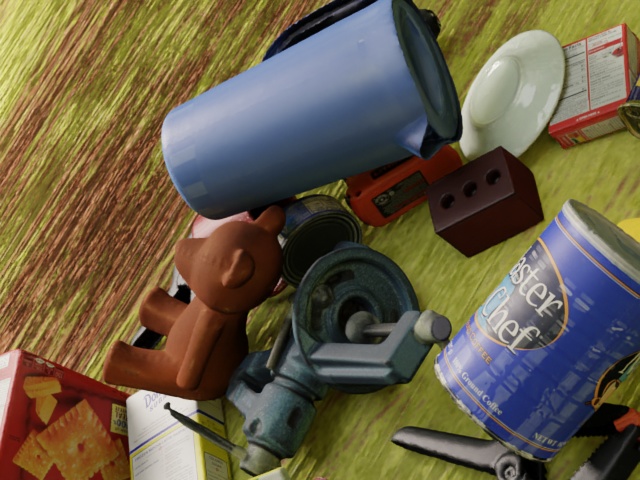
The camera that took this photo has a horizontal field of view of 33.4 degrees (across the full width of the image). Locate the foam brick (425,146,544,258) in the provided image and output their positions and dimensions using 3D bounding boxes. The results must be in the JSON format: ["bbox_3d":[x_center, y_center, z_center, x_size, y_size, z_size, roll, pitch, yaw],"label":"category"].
[{"bbox_3d":[0.137,-0.031,0.885,0.078,0.051,0.053,-29,47,26],"label":"foam brick"}]

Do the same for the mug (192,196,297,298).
[{"bbox_3d":[-0.065,0.002,1.035,0.082,0.093,0.117,-33,72,30],"label":"mug"}]

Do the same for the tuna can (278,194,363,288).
[{"bbox_3d":[-0.006,0.001,0.970,0.086,0.086,0.034,-47,47,9],"label":"tuna can"}]

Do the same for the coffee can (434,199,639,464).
[{"bbox_3d":[0.157,0.059,0.693,0.140,0.102,0.103,-53,40,17],"label":"coffee can"}]

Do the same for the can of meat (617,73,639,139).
[{"bbox_3d":[0.287,-0.116,0.797,0.102,0.057,0.084,14,72,46],"label":"can of meat"}]

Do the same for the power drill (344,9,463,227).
[{"bbox_3d":[0.060,-0.116,0.993,0.184,0.057,0.188,-34,50,10],"label":"power drill"}]

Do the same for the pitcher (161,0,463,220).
[{"bbox_3d":[-0.011,-0.114,0.915,0.243,0.145,0.149,-20,13,22],"label":"pitcher"}]

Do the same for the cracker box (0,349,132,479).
[{"bbox_3d":[-0.249,0.228,0.991,0.072,0.164,0.213,-24,49,34],"label":"cracker box"}]

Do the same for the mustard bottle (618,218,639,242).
[{"bbox_3d":[0.282,0.030,0.703,0.192,0.058,0.096,-2,61,42],"label":"mustard bottle"}]

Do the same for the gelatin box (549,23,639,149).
[{"bbox_3d":[0.227,-0.127,0.881,0.073,0.030,0.089,-19,52,36],"label":"gelatin box"}]

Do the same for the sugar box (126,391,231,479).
[{"bbox_3d":[-0.130,0.206,0.984,0.093,0.048,0.176,-33,42,22],"label":"sugar box"}]

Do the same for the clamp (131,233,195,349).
[{"bbox_3d":[-0.135,0.051,1.097,0.120,0.039,0.171,-6,58,34],"label":"clamp"}]

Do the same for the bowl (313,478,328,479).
[{"bbox_3d":[0.035,0.246,0.760,0.162,0.055,0.162,175,90,-67],"label":"bowl"}]

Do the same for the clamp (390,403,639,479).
[{"bbox_3d":[0.138,0.165,0.764,0.210,0.036,0.164,-40,44,23],"label":"clamp"}]
